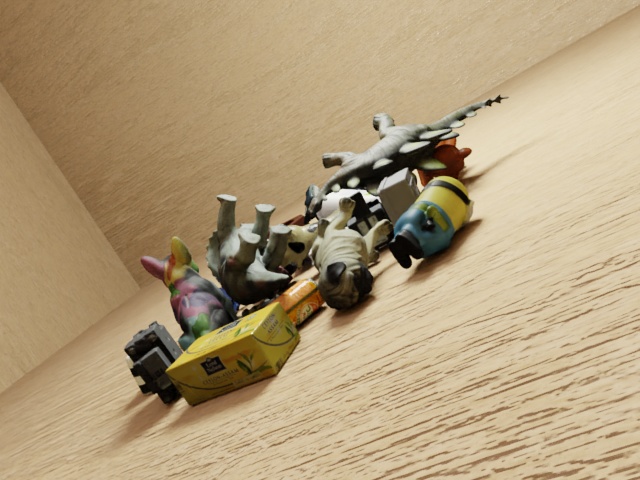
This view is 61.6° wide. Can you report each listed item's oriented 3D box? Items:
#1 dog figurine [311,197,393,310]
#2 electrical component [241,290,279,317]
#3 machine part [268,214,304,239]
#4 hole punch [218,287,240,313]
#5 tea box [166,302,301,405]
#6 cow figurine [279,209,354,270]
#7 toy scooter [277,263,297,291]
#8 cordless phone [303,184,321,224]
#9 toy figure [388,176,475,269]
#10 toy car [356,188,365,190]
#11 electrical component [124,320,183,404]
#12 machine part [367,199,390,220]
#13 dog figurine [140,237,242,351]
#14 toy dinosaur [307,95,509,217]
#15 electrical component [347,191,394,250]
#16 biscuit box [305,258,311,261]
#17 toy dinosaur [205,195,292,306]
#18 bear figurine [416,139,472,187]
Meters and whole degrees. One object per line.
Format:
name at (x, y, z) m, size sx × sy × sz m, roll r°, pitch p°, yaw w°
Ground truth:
dog figurine at (0.025, 0.050, 0.853) m, size 0.172 × 0.121 × 0.190 m, roll 110°, pitch -176°, yaw -46°
electrical component at (-0.108, 0.125, 0.990) m, size 0.078 × 0.045 × 0.102 m, roll -21°, pitch 14°, yaw 42°
machine part at (-0.124, 0.022, 1.482) m, size 0.201 × 0.087 × 0.201 m, roll -25°, pitch 10°, yaw 41°
hole punch at (-0.247, 0.147, 1.213) m, size 0.116 × 0.092 × 0.142 m, roll -28°, pitch 6°, yaw 1°
tea box at (-0.123, 0.163, 0.768) m, size 0.170 × 0.068 × 0.098 m, roll -28°, pitch 10°, yaw 25°
cow figurine at (-0.002, -0.003, 1.087) m, size 0.195 × 0.127 × 0.085 m, roll -30°, pitch 6°, yaw -5°
toy scooter at (-0.128, 0.085, 1.180) m, size 0.135 × 0.075 × 0.184 m, roll -52°, pitch 24°, yaw -11°
cordless phone at (0.050, -0.086, 1.425) m, size 0.184 × 0.088 × 0.147 m, roll 8°, pitch 18°, yaw -2°
toy figure at (0.167, -0.032, 0.802) m, size 0.082 × 0.089 × 0.180 m, roll -10°, pitch 19°, yaw 49°
toy car at (0.137, -0.117, 1.351) m, size 0.103 × 0.109 × 0.162 m, roll 14°, pitch -29°, yaw -36°
electrical component at (-0.259, 0.197, 0.875) m, size 0.058 × 0.114 × 0.134 m, roll -37°, pitch 10°, yaw -9°
machine part at (0.112, -0.042, 1.125) m, size 0.039 × 0.084 × 0.139 m, roll -62°, pitch 12°, yaw -21°
dog figurine at (-0.244, 0.106, 1.001) m, size 0.108 × 0.219 × 0.191 m, roll -34°, pitch 8°, yaw 2°
toy dinosaur at (0.169, -0.182, 1.093) m, size 0.471 × 0.104 × 0.199 m, roll -37°, pitch 35°, yaw -13°
electrical component at (0.086, -0.033, 0.982) m, size 0.075 × 0.119 × 0.048 m, roll -32°, pitch 9°, yaw 10°
biscuit box at (-0.043, 0.005, 1.282) m, size 0.059 × 0.062 × 0.203 m, roll 1°, pitch 6°, yaw 0°
toy dinosaur at (-0.133, 0.044, 0.971) m, size 0.131 × 0.192 × 0.405 m, roll 5°, pitch 24°, yaw -15°
bear figurine at (0.276, -0.167, 1.196) m, size 0.120 × 0.131 × 0.196 m, roll -31°, pitch 27°, yaw 6°
